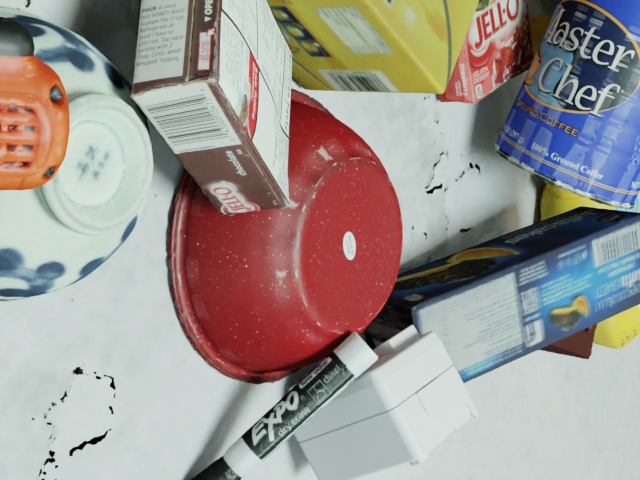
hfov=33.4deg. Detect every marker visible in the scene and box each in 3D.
[{"bbox_3d":[-0.021,0.094,0.545,0.121,0.020,0.020,-42,133,-2],"label":"marker"}]

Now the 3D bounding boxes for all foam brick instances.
[{"bbox_3d":[0.167,0.054,0.789,0.078,0.051,0.053,20,80,-51],"label":"foam brick"}]

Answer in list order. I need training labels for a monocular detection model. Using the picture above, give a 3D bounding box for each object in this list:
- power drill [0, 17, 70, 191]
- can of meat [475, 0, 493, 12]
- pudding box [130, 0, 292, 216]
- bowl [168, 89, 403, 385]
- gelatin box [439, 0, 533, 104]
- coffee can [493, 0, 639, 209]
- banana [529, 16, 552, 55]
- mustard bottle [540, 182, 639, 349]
[{"bbox_3d":[-0.157,-0.102,0.302,0.184,0.057,0.188,-1,111,-31],"label":"power drill"},{"bbox_3d":[0.064,-0.174,0.584,0.057,0.102,0.084,50,60,-46],"label":"can of meat"},{"bbox_3d":[-0.043,-0.074,0.472,0.113,0.039,0.090,63,24,-62],"label":"pudding box"},{"bbox_3d":[-0.004,0.001,0.564,0.161,0.055,0.162,-10,103,-50],"label":"bowl"},{"bbox_3d":[0.106,-0.137,0.699,0.089,0.030,0.073,-33,121,-44],"label":"gelatin box"},{"bbox_3d":[0.189,-0.105,0.700,0.102,0.103,0.140,0,118,-51],"label":"coffee can"},{"bbox_3d":[0.199,-0.116,0.813,0.197,0.037,0.069,48,58,-44],"label":"banana"},{"bbox_3d":[0.217,-0.005,0.836,0.096,0.058,0.191,-54,134,-22],"label":"mustard bottle"}]
